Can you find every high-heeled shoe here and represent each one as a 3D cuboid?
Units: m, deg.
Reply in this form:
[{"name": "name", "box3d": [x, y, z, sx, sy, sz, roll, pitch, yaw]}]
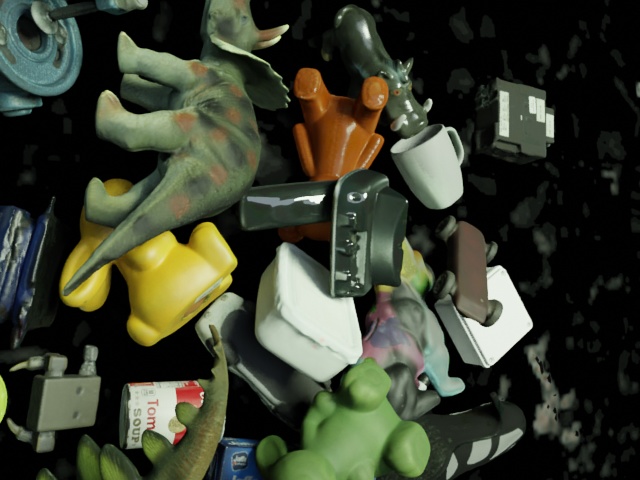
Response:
[{"name": "high-heeled shoe", "box3d": [0.184, 0.303, 0.754, 0.249, 0.086, 0.145, -34, 131, -7]}]

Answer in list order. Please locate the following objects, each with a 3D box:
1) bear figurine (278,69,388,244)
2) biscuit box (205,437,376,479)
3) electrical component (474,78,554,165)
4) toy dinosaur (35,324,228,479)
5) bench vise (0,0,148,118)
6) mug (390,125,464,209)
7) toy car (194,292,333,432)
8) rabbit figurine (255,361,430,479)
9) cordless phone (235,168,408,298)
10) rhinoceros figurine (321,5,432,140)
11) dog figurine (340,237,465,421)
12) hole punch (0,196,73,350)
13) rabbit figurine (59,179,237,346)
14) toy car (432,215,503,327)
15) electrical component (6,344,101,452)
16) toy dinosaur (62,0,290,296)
[{"name": "bear figurine", "box3d": [0.011, -0.092, 0.668, 0.120, 0.132, 0.196, 12, 74, 6]}, {"name": "biscuit box", "box3d": [-0.032, 0.275, 0.640, 0.202, 0.063, 0.059, 13, 78, -24]}, {"name": "electrical component", "box3d": [0.311, -0.183, 0.855, 0.134, 0.058, 0.115, 8, 83, -25]}, {"name": "toy dinosaur", "box3d": [-0.198, 0.290, 0.483, 0.198, 0.105, 0.471, 41, 93, -2]}, {"name": "bench vise", "box3d": [-0.273, -0.236, 0.508, 0.129, 0.241, 0.223, -20, 108, -69]}, {"name": "mug", "box3d": [0.165, -0.105, 0.771, 0.109, 0.081, 0.107, -39, 112, -29]}, {"name": "toy car", "box3d": [-0.062, 0.148, 0.644, 0.201, 0.056, 0.073, 48, 61, -15]}, {"name": "rabbit figurine", "box3d": [-0.001, 0.218, 0.545, 0.170, 0.159, 0.121, -23, 83, -50]}, {"name": "cordless phone", "box3d": [-0.001, -0.001, 0.606, 0.184, 0.089, 0.146, -6, 113, -18]}, {"name": "rhinoceros figurine", "box3d": [0.079, -0.221, 0.719, 0.073, 0.112, 0.190, -30, 90, -27]}, {"name": "dog figurine", "box3d": [0.088, 0.104, 0.689, 0.191, 0.108, 0.219, -12, 86, -39]}, {"name": "hole punch", "box3d": [-0.300, 0.025, 0.514, 0.092, 0.116, 0.142, 14, 78, -15]}, {"name": "rabbit figurine", "box3d": [-0.196, 0.018, 0.578, 0.162, 0.122, 0.173, -38, 87, -14]}, {"name": "toy car", "box3d": [0.197, 0.042, 0.733, 0.089, 0.053, 0.202, 32, 36, -9]}, {"name": "electrical component", "box3d": [-0.272, 0.160, 0.550, 0.078, 0.045, 0.102, 6, 84, -54]}, {"name": "toy dinosaur", "box3d": [-0.122, -0.107, 0.551, 0.192, 0.131, 0.405, 8, 58, -14]}]
